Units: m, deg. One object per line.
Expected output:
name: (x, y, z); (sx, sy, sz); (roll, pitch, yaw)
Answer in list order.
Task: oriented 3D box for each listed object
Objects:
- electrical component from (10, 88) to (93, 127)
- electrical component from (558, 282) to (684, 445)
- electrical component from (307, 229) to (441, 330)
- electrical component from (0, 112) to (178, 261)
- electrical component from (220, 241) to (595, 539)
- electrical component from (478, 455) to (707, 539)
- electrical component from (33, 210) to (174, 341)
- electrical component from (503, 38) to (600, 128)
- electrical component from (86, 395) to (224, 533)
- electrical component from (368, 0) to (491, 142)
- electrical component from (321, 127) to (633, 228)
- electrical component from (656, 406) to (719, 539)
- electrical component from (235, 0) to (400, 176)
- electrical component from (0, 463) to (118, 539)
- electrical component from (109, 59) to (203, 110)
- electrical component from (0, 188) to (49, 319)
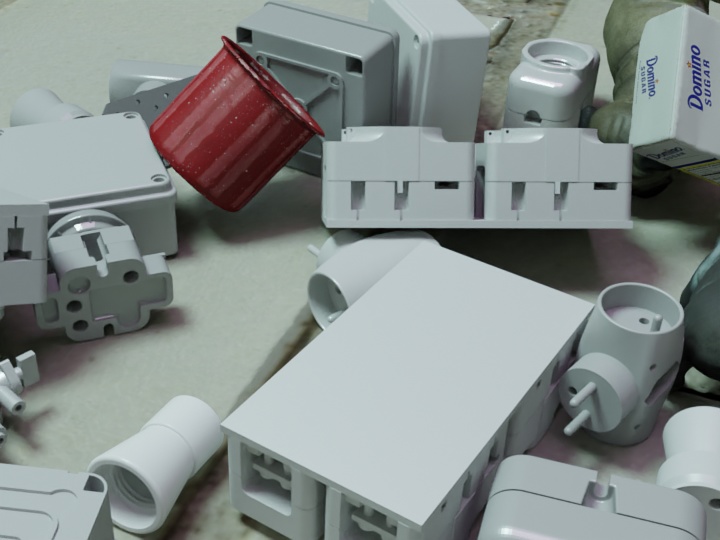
electrical component: (-0.222, -0.103, 0.787); (0.055, 0.045, 0.045); (29, 43, 32)
electrical component: (0.129, 0.057, 0.555); (0.043, 0.077, 0.079); (28, 42, 31)
electrical component: (0.000, 0.000, 0.657); (0.077, 0.043, 0.079); (-24, 42, -32)
electrical component: (-0.184, -0.051, 0.705); (0.109, 0.056, 0.108); (-11, 37, -18)
electrical component: (0.030, 0.068, 0.546); (0.105, 0.060, 0.186); (22, 39, 25)
electrical component: (0.100, 0.128, 0.473); (0.095, 0.053, 0.059); (11, 36, 12)
electrical component: (-0.155, 0.001, 0.633); (0.078, 0.058, 0.057); (-11, 40, -19)
electrical component: (0.155, -0.147, 0.862); (0.054, 0.059, 0.095); (18, 38, 20)
electrical component: (-0.096, 0.091, 0.524); (0.044, 0.044, 0.065); (17, 33, 19)
electrical component: (0.047, -0.151, 0.818); (0.056, 0.108, 0.108); (-8, 36, -19)
electrical component: (0.069, -0.060, 0.695); (0.186, 0.060, 0.105); (0, 6, -4)
electrical component: (0.168, 0.100, 0.524); (0.045, 0.045, 0.055); (13, 37, 14)
electrical component: (-0.031, -0.128, 0.781); (0.109, 0.108, 0.056); (19, 41, 22)
electrical component: (-0.150, 0.139, 0.436); (0.078, 0.057, 0.113); (5, 35, 4)
electrical component: (-0.156, -0.131, 0.832); (0.077, 0.043, 0.079); (6, 35, 5)
electrical component: (-0.244, -0.015, 0.600); (0.089, 0.061, 0.150); (-3, 12, -37)
